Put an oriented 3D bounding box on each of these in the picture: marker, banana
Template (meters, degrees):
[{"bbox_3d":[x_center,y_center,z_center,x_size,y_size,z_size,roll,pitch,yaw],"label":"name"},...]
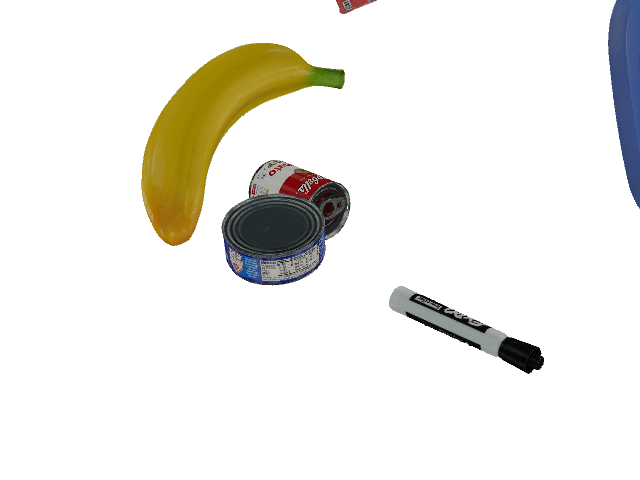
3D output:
[{"bbox_3d":[0.099,0.061,0.730,0.121,0.020,0.020,24,15,37],"label":"marker"},{"bbox_3d":[-0.056,-0.069,0.616,0.070,0.037,0.197,21,44,19],"label":"banana"}]

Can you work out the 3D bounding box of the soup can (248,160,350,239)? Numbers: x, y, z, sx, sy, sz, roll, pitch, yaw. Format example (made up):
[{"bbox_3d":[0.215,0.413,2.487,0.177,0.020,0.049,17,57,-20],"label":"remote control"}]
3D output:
[{"bbox_3d":[-0.025,-0.047,1.216,0.068,0.068,0.102,0,18,-45],"label":"soup can"}]

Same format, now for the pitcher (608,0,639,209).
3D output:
[{"bbox_3d":[0.240,-0.058,0.593,0.149,0.243,0.145,-6,22,14],"label":"pitcher"}]

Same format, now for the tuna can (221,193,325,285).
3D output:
[{"bbox_3d":[-0.038,-0.001,0.891,0.086,0.034,0.086,-2,38,2],"label":"tuna can"}]

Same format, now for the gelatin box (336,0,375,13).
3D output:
[{"bbox_3d":[0.044,-0.238,0.882,0.089,0.073,0.030,-18,29,15],"label":"gelatin box"}]
